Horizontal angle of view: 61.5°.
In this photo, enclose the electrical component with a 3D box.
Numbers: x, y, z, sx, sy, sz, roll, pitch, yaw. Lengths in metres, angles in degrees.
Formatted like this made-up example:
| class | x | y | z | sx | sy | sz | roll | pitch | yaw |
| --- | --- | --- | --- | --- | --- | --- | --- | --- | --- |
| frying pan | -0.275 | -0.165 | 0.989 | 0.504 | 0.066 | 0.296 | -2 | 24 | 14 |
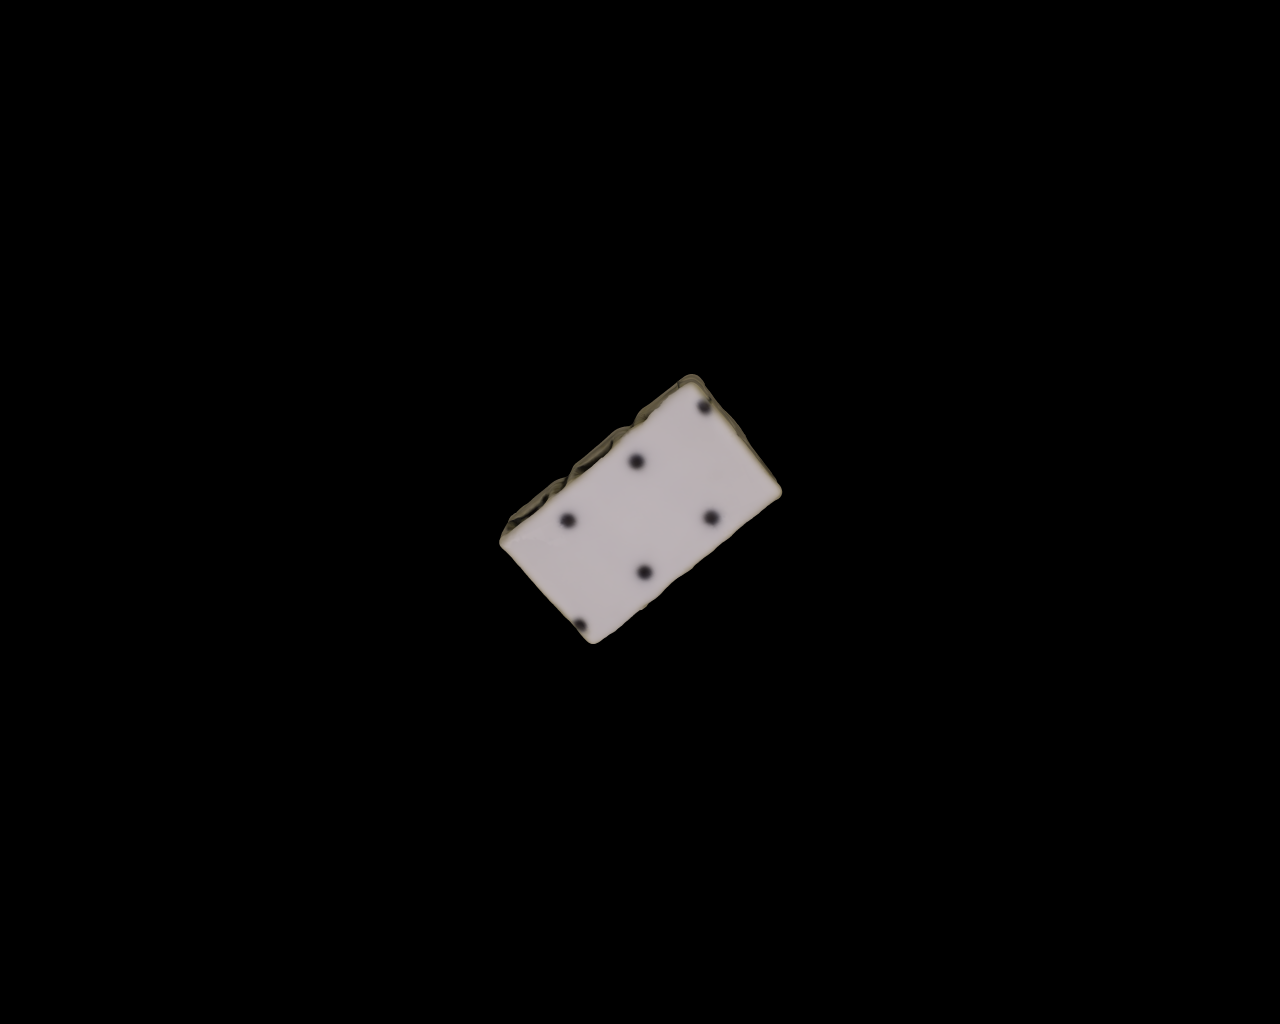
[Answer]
| class | x | y | z | sx | sy | sz | roll | pitch | yaw |
| --- | --- | --- | --- | --- | --- | --- | --- | --- | --- |
| electrical component | 0.001 | -0.003 | 0.650 | 0.150 | 0.089 | 0.062 | -38 | 9 | 7 |
